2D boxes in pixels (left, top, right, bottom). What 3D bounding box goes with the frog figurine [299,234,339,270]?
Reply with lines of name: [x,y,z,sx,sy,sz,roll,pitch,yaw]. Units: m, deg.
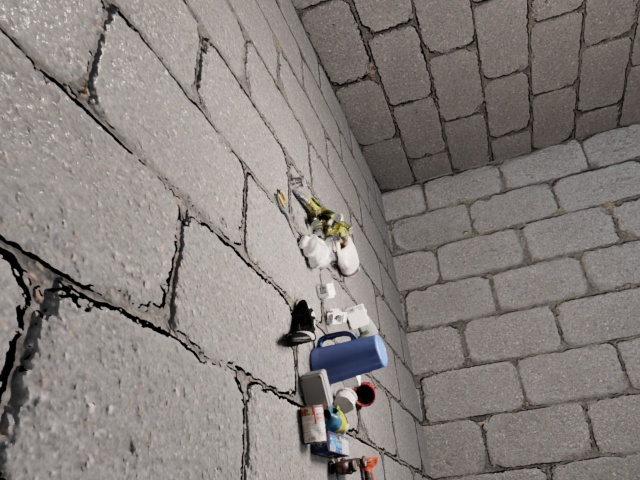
frog figurine: [-0.024,0.044,1.986,0.159,0.121,0.139,9,71,-35]

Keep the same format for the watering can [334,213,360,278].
watering can: [0.119,0.034,2.440,0.355,0.103,0.220,-81,153,-57]

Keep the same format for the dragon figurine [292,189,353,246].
dragon figurine: [0.007,-0.111,2.213,0.405,0.122,0.246,46,4,-23]
